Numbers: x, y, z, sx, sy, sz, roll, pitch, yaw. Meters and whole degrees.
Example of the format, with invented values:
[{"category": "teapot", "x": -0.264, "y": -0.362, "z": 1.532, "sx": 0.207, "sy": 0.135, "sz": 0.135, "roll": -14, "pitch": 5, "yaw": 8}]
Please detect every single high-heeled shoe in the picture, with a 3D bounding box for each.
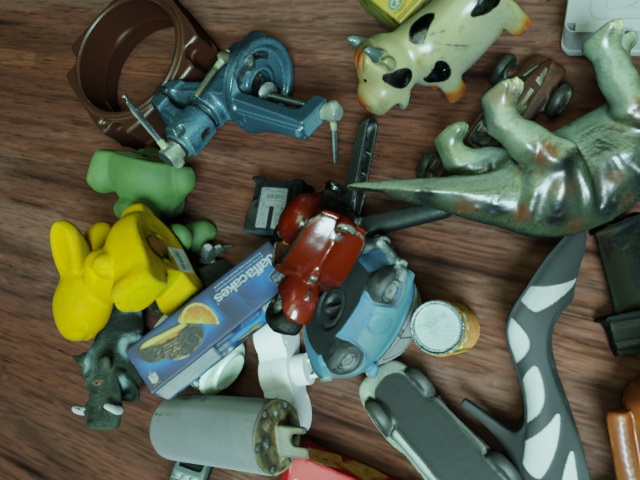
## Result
[{"category": "high-heeled shoe", "x": 0.244, "y": 0.121, "z": 0.523, "sx": 0.145, "sy": 0.086, "sz": 0.248, "roll": 30, "pitch": 97, "yaw": 20}]

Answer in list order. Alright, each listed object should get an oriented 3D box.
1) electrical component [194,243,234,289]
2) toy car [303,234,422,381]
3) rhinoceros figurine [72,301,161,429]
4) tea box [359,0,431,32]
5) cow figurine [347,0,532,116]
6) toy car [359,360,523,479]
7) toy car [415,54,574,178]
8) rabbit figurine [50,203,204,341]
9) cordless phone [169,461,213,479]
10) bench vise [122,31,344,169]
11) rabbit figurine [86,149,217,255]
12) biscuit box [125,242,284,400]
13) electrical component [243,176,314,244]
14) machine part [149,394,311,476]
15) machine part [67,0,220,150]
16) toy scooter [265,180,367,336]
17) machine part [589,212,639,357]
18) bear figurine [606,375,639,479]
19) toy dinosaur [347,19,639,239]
[{"category": "electrical component", "x": -0.126, "y": 0.044, "z": 0.691, "sx": 0.102, "sy": 0.078, "sz": 0.045, "roll": 38, "pitch": 120, "yaw": 29}, {"category": "toy car", "x": 0.056, "y": 0.079, "z": 0.588, "sx": 0.161, "sy": 0.103, "sz": 0.109, "roll": -57, "pitch": 31, "yaw": 16}, {"category": "rhinoceros figurine", "x": -0.263, "y": 0.147, "z": 0.702, "sx": 0.073, "sy": 0.112, "sz": 0.190, "roll": -5, "pitch": 71, "yaw": 19}, {"category": "tea box", "x": 0.133, "y": -0.333, "z": 0.649, "sx": 0.169, "sy": 0.068, "sz": 0.098, "roll": -44, "pitch": 68, "yaw": 11}, {"category": "cow figurine", "x": 0.119, "y": -0.216, "z": 0.596, "sx": 0.195, "sy": 0.127, "sz": 0.086, "roll": -43, "pitch": 35, "yaw": 14}, {"category": "toy car", "x": 0.121, "y": 0.207, "z": 0.546, "sx": 0.073, "sy": 0.056, "sz": 0.202, "roll": -36, "pitch": 55, "yaw": -14}, {"category": "toy car", "x": 0.193, "y": -0.120, "z": 0.598, "sx": 0.089, "sy": 0.053, "sz": 0.202, "roll": 41, "pitch": 98, "yaw": 25}, {"category": "rabbit figurine", "x": -0.254, "y": 0.044, "z": 0.631, "sx": 0.173, "sy": 0.122, "sz": 0.162, "roll": -39, "pitch": 79, "yaw": 15}, {"category": "cordless phone", "x": -0.125, "y": 0.312, "z": 0.643, "sx": 0.147, "sy": 0.088, "sz": 0.184, "roll": 6, "pitch": 64, "yaw": 23}, {"category": "bench vise", "x": -0.088, "y": -0.165, "z": 0.659, "sx": 0.241, "sy": 0.128, "sz": 0.223, "roll": 22, "pitch": 55, "yaw": 29}, {"category": "rabbit figurine", "x": -0.222, "y": -0.028, "z": 0.733, "sx": 0.159, "sy": 0.121, "sz": 0.170, "roll": 16, "pitch": 106, "yaw": 16}, {"category": "biscuit box", "x": -0.114, "y": 0.090, "z": 0.612, "sx": 0.203, "sy": 0.059, "sz": 0.063, "roll": -38, "pitch": 69, "yaw": -13}, {"category": "electrical component", "x": -0.056, "y": -0.018, "z": 0.682, "sx": 0.075, "sy": 0.047, "sz": 0.119, "roll": 10, "pitch": 83, "yaw": 24}, {"category": "machine part", "x": -0.109, "y": 0.212, "z": 0.600, "sx": 0.243, "sy": 0.079, "sz": 0.079, "roll": -9, "pitch": 77, "yaw": 37}, {"category": "machine part", "x": -0.256, "y": -0.251, "z": 0.781, "sx": 0.201, "sy": 0.087, "sz": 0.201, "roll": -41, "pitch": 70, "yaw": 10}, {"category": "toy scooter", "x": -0.001, "y": -0.002, "z": 0.547, "sx": 0.135, "sy": 0.075, "sz": 0.184, "roll": -54, "pitch": 19, "yaw": 38}, {"category": "machine part", "x": 0.309, "y": 0.042, "z": 0.531, "sx": 0.084, "sy": 0.039, "sz": 0.139, "roll": -13, "pitch": 78, "yaw": 24}, {"category": "bear figurine", "x": 0.300, "y": 0.218, "z": 0.457, "sx": 0.120, "sy": 0.132, "sz": 0.195, "roll": 19, "pitch": 81, "yaw": -4}, {"category": "toy dinosaur", "x": 0.245, "y": -0.074, "z": 0.507, "sx": 0.405, "sy": 0.131, "sz": 0.192, "roll": -29, "pitch": 80, "yaw": 15}]
